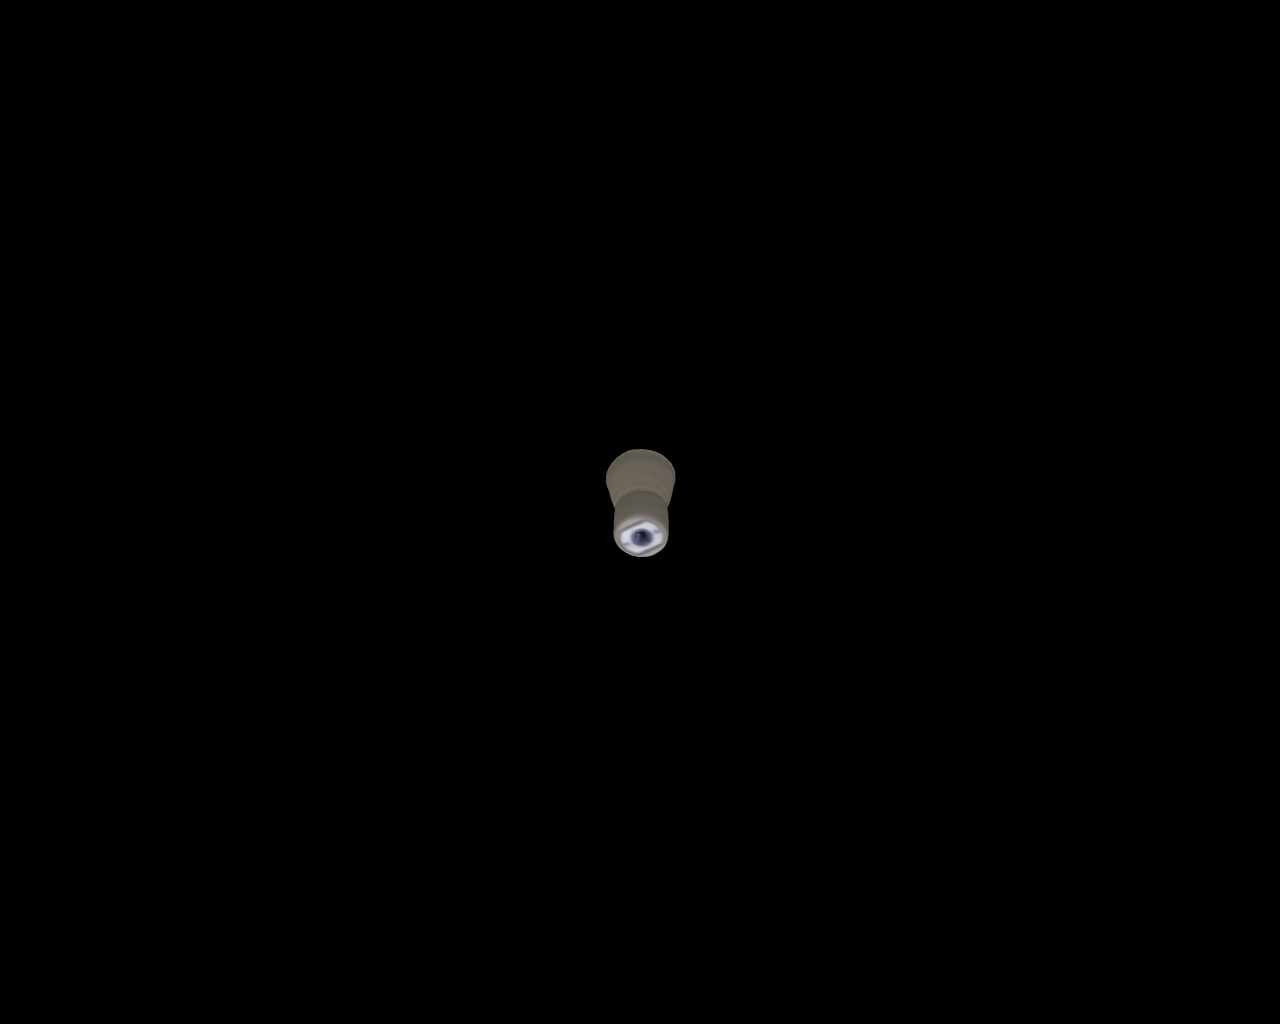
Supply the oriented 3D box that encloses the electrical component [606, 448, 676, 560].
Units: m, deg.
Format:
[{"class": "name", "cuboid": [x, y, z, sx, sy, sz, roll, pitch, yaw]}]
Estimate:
[{"class": "electrical component", "cuboid": [0.001, -0.003, 0.650, 0.044, 0.044, 0.065, 0, 38, 0]}]
